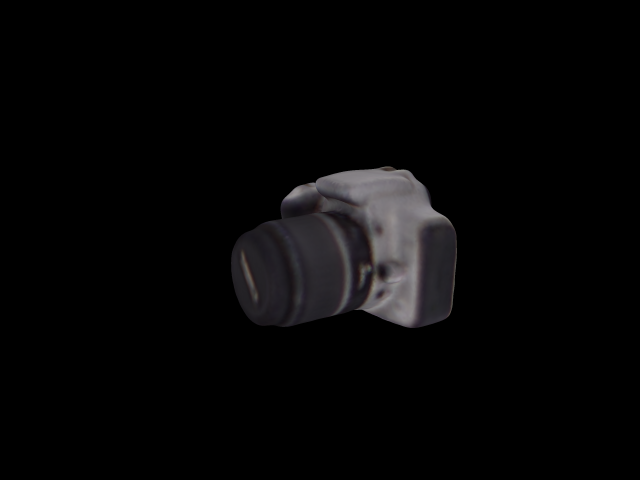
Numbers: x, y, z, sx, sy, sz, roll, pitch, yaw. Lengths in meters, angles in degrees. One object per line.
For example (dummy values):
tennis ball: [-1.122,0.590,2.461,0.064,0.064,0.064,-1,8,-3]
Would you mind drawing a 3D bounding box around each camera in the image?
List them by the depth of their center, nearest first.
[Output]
camera: [0.004,0.001,0.400,0.137,0.101,0.142,-10,18,-33]
